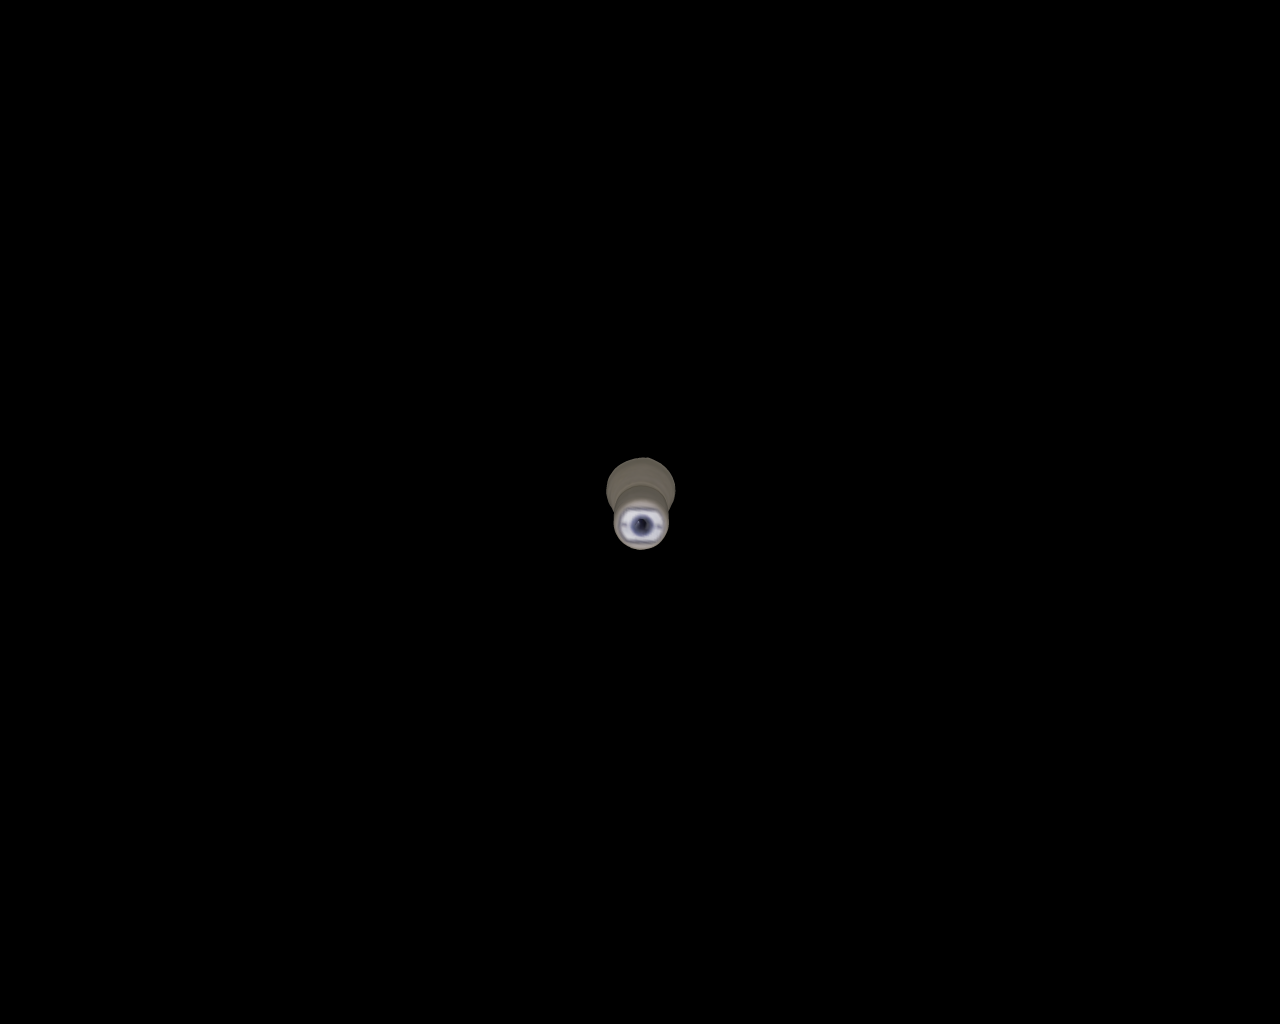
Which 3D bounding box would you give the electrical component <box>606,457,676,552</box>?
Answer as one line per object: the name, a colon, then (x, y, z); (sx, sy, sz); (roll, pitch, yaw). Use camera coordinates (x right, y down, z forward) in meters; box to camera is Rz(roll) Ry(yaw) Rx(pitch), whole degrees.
electrical component: (0.001, -0.003, 0.650); (0.044, 0.044, 0.065); (0, 21, 0)
